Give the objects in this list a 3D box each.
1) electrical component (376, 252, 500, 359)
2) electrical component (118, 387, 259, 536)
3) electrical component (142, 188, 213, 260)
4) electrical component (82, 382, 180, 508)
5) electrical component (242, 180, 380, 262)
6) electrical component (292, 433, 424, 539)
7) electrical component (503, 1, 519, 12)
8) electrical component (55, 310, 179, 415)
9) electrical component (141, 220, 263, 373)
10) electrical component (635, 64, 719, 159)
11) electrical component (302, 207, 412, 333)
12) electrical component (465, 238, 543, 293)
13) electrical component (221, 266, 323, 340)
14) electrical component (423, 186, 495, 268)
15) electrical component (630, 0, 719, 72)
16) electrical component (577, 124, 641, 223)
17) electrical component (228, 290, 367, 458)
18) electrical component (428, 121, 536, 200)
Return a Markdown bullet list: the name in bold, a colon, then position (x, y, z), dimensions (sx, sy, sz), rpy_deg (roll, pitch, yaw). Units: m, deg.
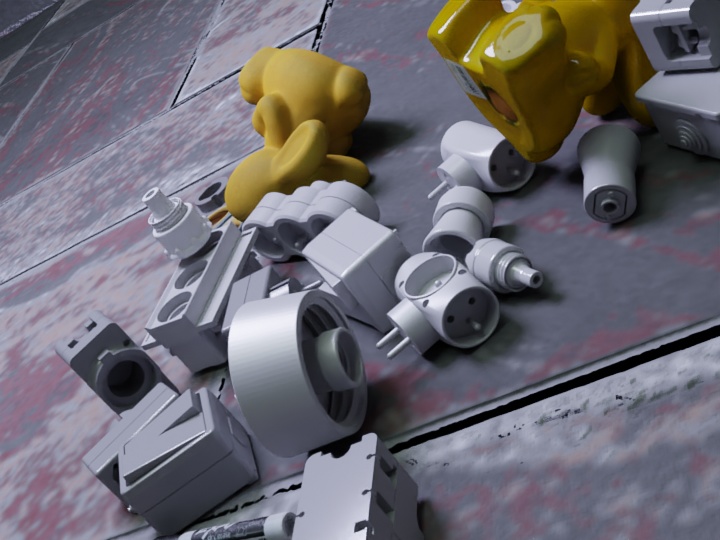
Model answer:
- **electrical component**: position (0.045, 0.031, 0.736), dimensions (0.079, 0.044, 0.077), rpy_deg (-40, 28, -6)
- **electrical component**: position (-0.130, 0.137, 0.757), dimensions (0.096, 0.061, 0.061), rpy_deg (-35, 28, 3)
- **electrical component**: position (-0.161, -0.043, 0.923), dimensions (0.048, 0.062, 0.048), rpy_deg (-28, 29, 18)
- **electrical component**: position (-0.170, 0.130, 0.828), dimensions (0.083, 0.047, 0.076), rpy_deg (-45, 28, -16)
- **electrical component**: position (-0.037, -0.053, 0.946), dimensions (0.138, 0.052, 0.073), rpy_deg (-5, 42, 45)
- **electrical component**: position (0.000, 0.147, 0.600), dimensions (0.050, 0.055, 0.089), rpy_deg (-24, 31, 22)
- **electrical component**: position (0.131, -0.207, 0.983), dimensions (0.089, 0.055, 0.050), rpy_deg (-20, 33, 30)
- **electrical component**: position (-0.198, 0.084, 0.884), dimensions (0.050, 0.089, 0.056), rpy_deg (-45, 29, -14)
- **electrical component**: position (-0.128, 0.024, 0.922), dimensions (0.079, 0.063, 0.121), rpy_deg (-19, 32, 30)
- **electrical component**: position (0.251, -0.120, 0.724), dimensions (0.100, 0.048, 0.100), rpy_deg (-41, 28, -7)
- **electrical component**: position (0.000, 0.000, 0.815), dimensions (0.061, 0.061, 0.096), rpy_deg (-42, 28, -9)
- **electrical component**: position (0.101, 0.000, 0.730), dimensions (0.035, 0.035, 0.061), rpy_deg (-44, 31, -13)
- **electrical component**: position (-0.062, 0.030, 0.855), dimensions (0.077, 0.047, 0.065), rpy_deg (-26, 30, 20)
- **electrical component**: position (0.074, -0.029, 0.793), dimensions (0.045, 0.045, 0.055), rpy_deg (-17, 33, 33)
- **electrical component**: position (0.230, -0.181, 0.731), dimensions (0.089, 0.050, 0.056), rpy_deg (-49, 31, -22)
- **electrical component**: position (0.172, -0.064, 0.740), dimensions (0.044, 0.044, 0.065), rpy_deg (-20, 37, 28)
- **electrical component**: position (-0.033, 0.065, 0.712), dimensions (0.060, 0.108, 0.108), rpy_deg (-18, 33, 21)
- **electrical component**: position (0.088, -0.080, 0.855), dimensions (0.079, 0.043, 0.077), rpy_deg (-42, 28, -8)
